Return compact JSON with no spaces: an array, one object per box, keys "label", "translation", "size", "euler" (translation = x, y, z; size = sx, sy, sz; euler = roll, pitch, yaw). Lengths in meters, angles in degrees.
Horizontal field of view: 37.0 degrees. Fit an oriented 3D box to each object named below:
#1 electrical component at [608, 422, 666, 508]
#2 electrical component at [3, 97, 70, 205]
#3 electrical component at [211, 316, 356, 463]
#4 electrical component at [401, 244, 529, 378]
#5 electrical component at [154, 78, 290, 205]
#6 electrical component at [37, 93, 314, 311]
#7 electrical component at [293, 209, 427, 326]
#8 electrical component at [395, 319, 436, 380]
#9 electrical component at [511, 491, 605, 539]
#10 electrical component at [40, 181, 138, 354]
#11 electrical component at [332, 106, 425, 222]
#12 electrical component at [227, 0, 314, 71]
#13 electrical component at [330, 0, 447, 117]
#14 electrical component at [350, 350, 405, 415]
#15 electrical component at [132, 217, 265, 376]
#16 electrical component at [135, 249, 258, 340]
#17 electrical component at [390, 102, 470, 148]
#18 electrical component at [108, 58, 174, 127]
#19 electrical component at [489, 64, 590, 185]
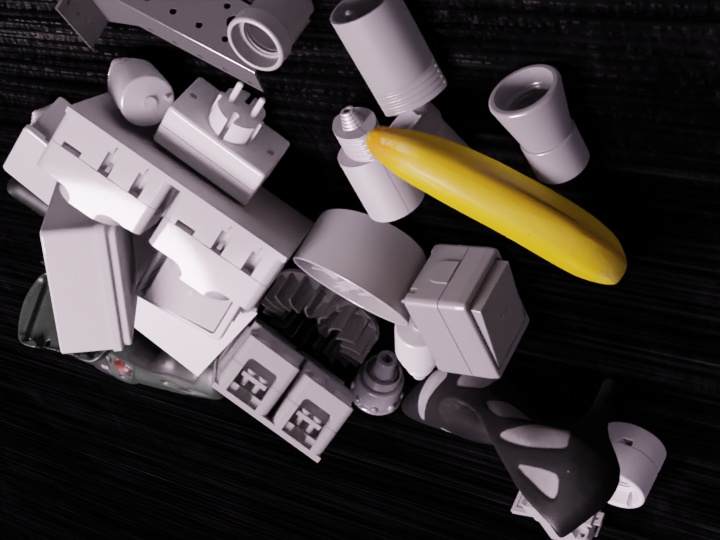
[{"label":"electrical component","translation":[0.211,0.157,0.860],"size":[0.055,0.047,0.055],"euler":[23,147,16]},{"label":"electrical component","translation":[-0.249,-0.091,0.926],"size":[0.100,0.048,0.100],"euler":[40,147,-12]},{"label":"electrical component","translation":[-0.069,0.097,0.949],"size":[0.105,0.060,0.186],"euler":[37,177,-6]},{"label":"electrical component","translation":[0.085,0.035,0.792],"size":[0.061,0.061,0.096],"euler":[5,139,37]},{"label":"electrical component","translation":[-0.092,-0.105,0.774],"size":[0.083,0.047,0.075],"euler":[36,135,-5]},{"label":"electrical component","translation":[-0.137,-0.053,0.813],"size":[0.186,0.105,0.060],"euler":[35,108,-3]},{"label":"electrical component","translation":[0.000,0.000,0.810],"size":[0.099,0.064,0.099],"euler":[21,159,9]},{"label":"electrical component","translation":[0.049,0.065,0.884],"size":[0.040,0.040,0.078],"euler":[21,147,18]},{"label":"electrical component","translation":[0.183,0.213,0.965],"size":[0.081,0.042,0.063],"euler":[1,138,41]},{"label":"electrical component","translation":[-0.212,-0.006,0.850],"size":[0.056,0.108,0.108],"euler":[-5,117,-6]},{"label":"electrical component","translation":[0.008,-0.076,0.726],"size":[0.043,0.043,0.081],"euler":[3,138,39]},{"label":"electrical component","translation":[-0.055,-0.154,0.674],"size":[0.040,0.046,0.040],"euler":[23,147,16]},{"label":"electrical component","translation":[0.020,-0.127,0.647],"size":[0.043,0.043,0.081],"euler":[0,135,41]},{"label":"electrical component","translation":[0.019,0.095,0.949],"size":[0.048,0.048,0.062],"euler":[27,141,10]},{"label":"electrical component","translation":[-0.169,0.007,0.952],"size":[0.150,0.061,0.089],"euler":[40,113,-11]},{"label":"electrical component","translation":[-0.127,0.012,0.880],"size":[0.096,0.061,0.061],"euler":[30,-167,-9]},{"label":"electrical component","translation":[0.045,-0.081,0.694],"size":[0.046,0.040,0.040],"euler":[41,148,-22]},{"label":"electrical component","translation":[-0.166,-0.136,0.791],"size":[0.078,0.040,0.040],"euler":[47,166,46]},{"label":"electrical component","translation":[0.109,-0.082,0.634],"size":[0.044,0.044,0.065],"euler":[2,141,40]}]
